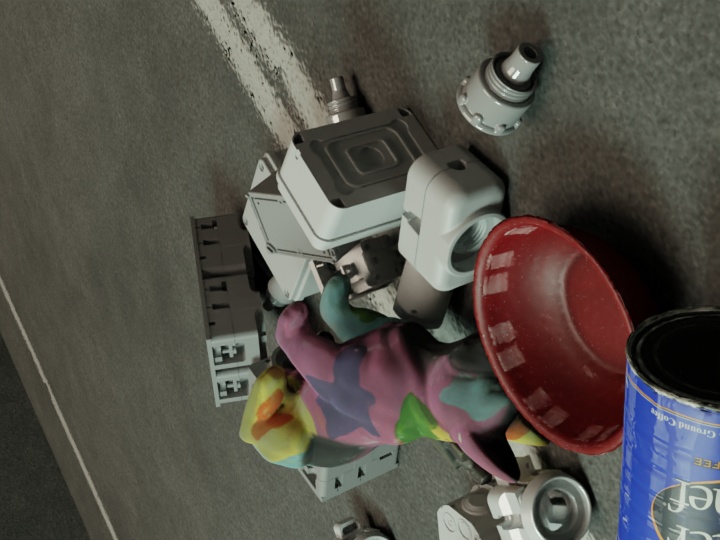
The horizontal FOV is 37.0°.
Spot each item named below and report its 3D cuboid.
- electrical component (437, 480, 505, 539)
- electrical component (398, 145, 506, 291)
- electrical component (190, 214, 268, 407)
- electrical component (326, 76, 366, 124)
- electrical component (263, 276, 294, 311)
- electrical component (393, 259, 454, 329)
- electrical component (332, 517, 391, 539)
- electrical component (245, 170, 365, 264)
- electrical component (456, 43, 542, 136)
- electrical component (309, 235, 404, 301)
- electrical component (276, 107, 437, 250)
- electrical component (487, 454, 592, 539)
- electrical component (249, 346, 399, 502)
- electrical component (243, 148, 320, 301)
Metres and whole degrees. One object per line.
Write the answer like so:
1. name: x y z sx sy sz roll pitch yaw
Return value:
1. electrical component: 0.105 0.221 0.899 0.080 0.051 0.080 41 141 45
2. electrical component: 0.069 -0.035 0.791 0.059 0.054 0.095 48 146 37
3. electrical component: -0.140 0.038 1.161 0.105 0.060 0.186 90 169 -45
4. electrical component: -0.012 -0.131 0.901 0.035 0.035 0.061 -4 101 62
5. electrical component: -0.081 0.022 1.115 0.061 0.035 0.035 -46 65 37
6. electrical component: 0.053 0.017 0.868 0.043 0.043 0.081 53 148 31
7. electrical component: 0.005 0.303 1.135 0.057 0.058 0.078 -16 93 66
8. electrical component: -0.045 -0.051 0.904 0.096 0.061 0.061 9 130 41
9. electrical component: 0.095 -0.121 0.698 0.048 0.048 0.062 61 145 17
10. electrical component: 0.000 0.000 0.929 0.064 0.081 0.042 -25 85 40
11. electrical component: 0.001 -0.070 0.829 0.078 0.113 0.057 58 148 22
12. electrical component: 0.137 0.179 0.807 0.057 0.058 0.078 -24 87 66
13. electrical component: -0.037 0.142 1.068 0.150 0.089 0.061 47 145 38
14. electrical component: -0.057 -0.045 1.016 0.108 0.056 0.108 59 151 21
